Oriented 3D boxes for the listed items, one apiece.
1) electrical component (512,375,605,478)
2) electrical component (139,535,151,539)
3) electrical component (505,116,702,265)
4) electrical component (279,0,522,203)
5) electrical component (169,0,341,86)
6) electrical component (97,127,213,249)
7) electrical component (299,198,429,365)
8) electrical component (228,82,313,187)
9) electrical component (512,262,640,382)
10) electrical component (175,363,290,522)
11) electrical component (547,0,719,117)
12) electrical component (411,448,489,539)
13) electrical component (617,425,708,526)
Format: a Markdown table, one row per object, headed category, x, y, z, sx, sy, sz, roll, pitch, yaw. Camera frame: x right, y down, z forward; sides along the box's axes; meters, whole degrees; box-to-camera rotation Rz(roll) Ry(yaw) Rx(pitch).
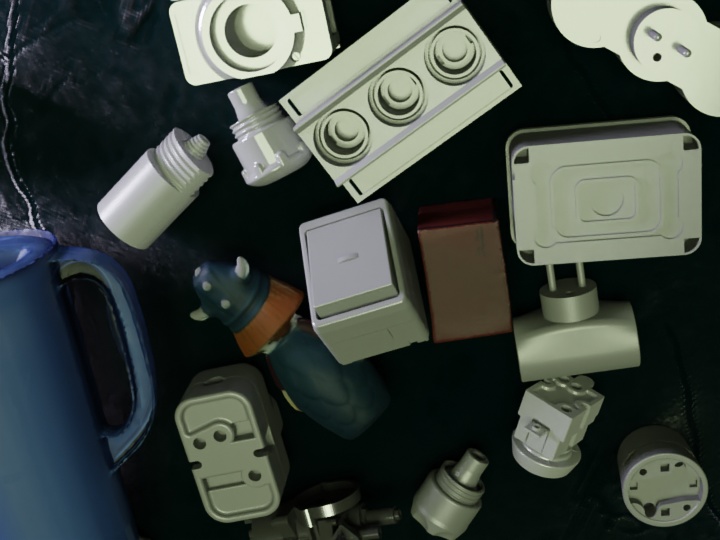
| category | x | y | z | sx | sy | sz | roll | pitch | yaw |
| --- | --- | --- | --- | --- | --- | --- | --- | --- | --- |
| electrical component | 0.130 | 0.105 | 0.722 | 0.048 | 0.066 | 0.055 | 31 | 122 | 30 |
| electrical component | -0.175 | 0.221 | 0.784 | 0.043 | 0.062 | 0.043 | 2 | 109 | 5 |
| electrical component | 0.149 | -0.050 | 0.665 | 0.113 | 0.057 | 0.078 | -4 | 108 | 6 |
| electrical component | 0.024 | -0.110 | 0.652 | 0.121 | 0.063 | 0.078 | -35 | 103 | 15 |
| electrical component | -0.072 | -0.193 | 0.633 | 0.089 | 0.061 | 0.150 | -10 | 108 | 8 |
| electrical component | -0.127 | -0.056 | 0.694 | 0.043 | 0.043 | 0.081 | 44 | 107 | -10 |
| electrical component | 0.000 | 0.000 | 0.678 | 0.062 | 0.096 | 0.061 | -17 | 145 | 11 |
| electrical component | -0.062 | -0.087 | 0.679 | 0.048 | 0.048 | 0.062 | -25 | 98 | 13 |
| electrical component | 0.138 | 0.030 | 0.700 | 0.077 | 0.043 | 0.079 | -9 | 108 | 8 |
| electrical component | -0.085 | 0.116 | 0.741 | 0.054 | 0.059 | 0.095 | -12 | 107 | 9 |
| electrical component | 0.175 | -0.135 | 0.624 | 0.138 | 0.073 | 0.052 | 27 | 109 | -4 |
| electrical component | 0.066 | 0.153 | 0.749 | 0.043 | 0.043 | 0.062 | 29 | 108 | -5 |
| electrical component | 0.203 | 0.137 | 0.729 | 0.055 | 0.047 | 0.055 | 2 | 109 | 5 |
